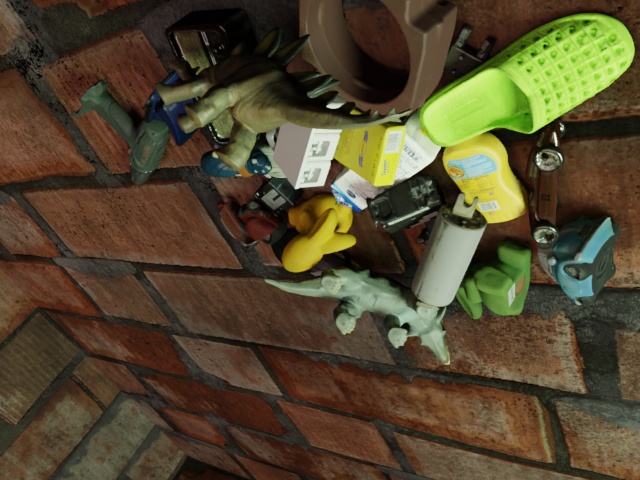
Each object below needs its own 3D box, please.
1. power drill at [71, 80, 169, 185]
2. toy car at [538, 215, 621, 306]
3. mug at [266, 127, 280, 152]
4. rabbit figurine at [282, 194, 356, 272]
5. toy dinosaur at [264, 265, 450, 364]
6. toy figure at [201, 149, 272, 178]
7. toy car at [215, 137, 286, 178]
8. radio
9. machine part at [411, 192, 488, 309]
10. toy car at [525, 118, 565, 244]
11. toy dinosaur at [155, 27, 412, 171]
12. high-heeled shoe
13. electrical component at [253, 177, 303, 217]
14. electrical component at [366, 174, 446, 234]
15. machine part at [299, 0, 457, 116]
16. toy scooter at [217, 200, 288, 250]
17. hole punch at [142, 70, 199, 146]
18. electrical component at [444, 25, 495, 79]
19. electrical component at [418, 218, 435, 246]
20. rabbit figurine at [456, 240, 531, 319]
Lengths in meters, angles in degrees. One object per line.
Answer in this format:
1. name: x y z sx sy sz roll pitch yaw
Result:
1. power drill: -0.440 -0.234 1.187 0.207 0.086 0.232 47 140 -11
2. toy car: 0.406 0.025 0.857 0.103 0.109 0.161 32 162 41
3. mug: -0.047 -0.191 0.934 0.081 0.109 0.107 10 149 29
4. rabbit figurine: -0.002 -0.003 1.050 0.162 0.173 0.121 -12 121 48
5. toy dinosaur: 0.100 0.113 1.067 0.405 0.192 0.131 23 99 -1
6. toy figure: -0.154 -0.146 1.007 0.155 0.064 0.057 3 90 28
7. toy car: -0.124 -0.162 1.055 0.202 0.056 0.073 6 136 30
8. radio: -0.159 -0.277 0.937 0.131 0.073 0.229 7 136 31
9. machine part: 0.211 0.027 0.889 0.079 0.079 0.243 22 127 14
10. toy car: 0.328 -0.085 0.786 0.053 0.089 0.201 5 136 26
11. toy dinosaur: -0.085 -0.200 0.733 0.472 0.198 0.104 37 166 41
12. high-heeled shoe: 0.004 0.046 1.214 0.249 0.086 0.145 31 -173 40
13. electrical component: -0.074 -0.102 1.095 0.074 0.048 0.119 45 143 -17
14. electrical component: 0.152 -0.058 0.909 0.115 0.134 0.058 -21 78 17
15. machine part: 0.072 -0.279 0.727 0.201 0.087 0.201 34 153 19
16. toy scooter: -0.163 -0.044 1.204 0.135 0.075 0.184 49 145 -18
17. hole punch: -0.259 -0.252 0.999 0.092 0.142 0.116 40 156 -6
18. electrical component: 0.202 -0.248 0.752 0.063 0.021 0.094 30 143 5
19. electrical component: 0.224 -0.020 0.971 0.102 0.045 0.078 -5 131 39
20. rabbit figurine: 0.290 0.065 0.986 0.170 0.121 0.158 20 153 39
